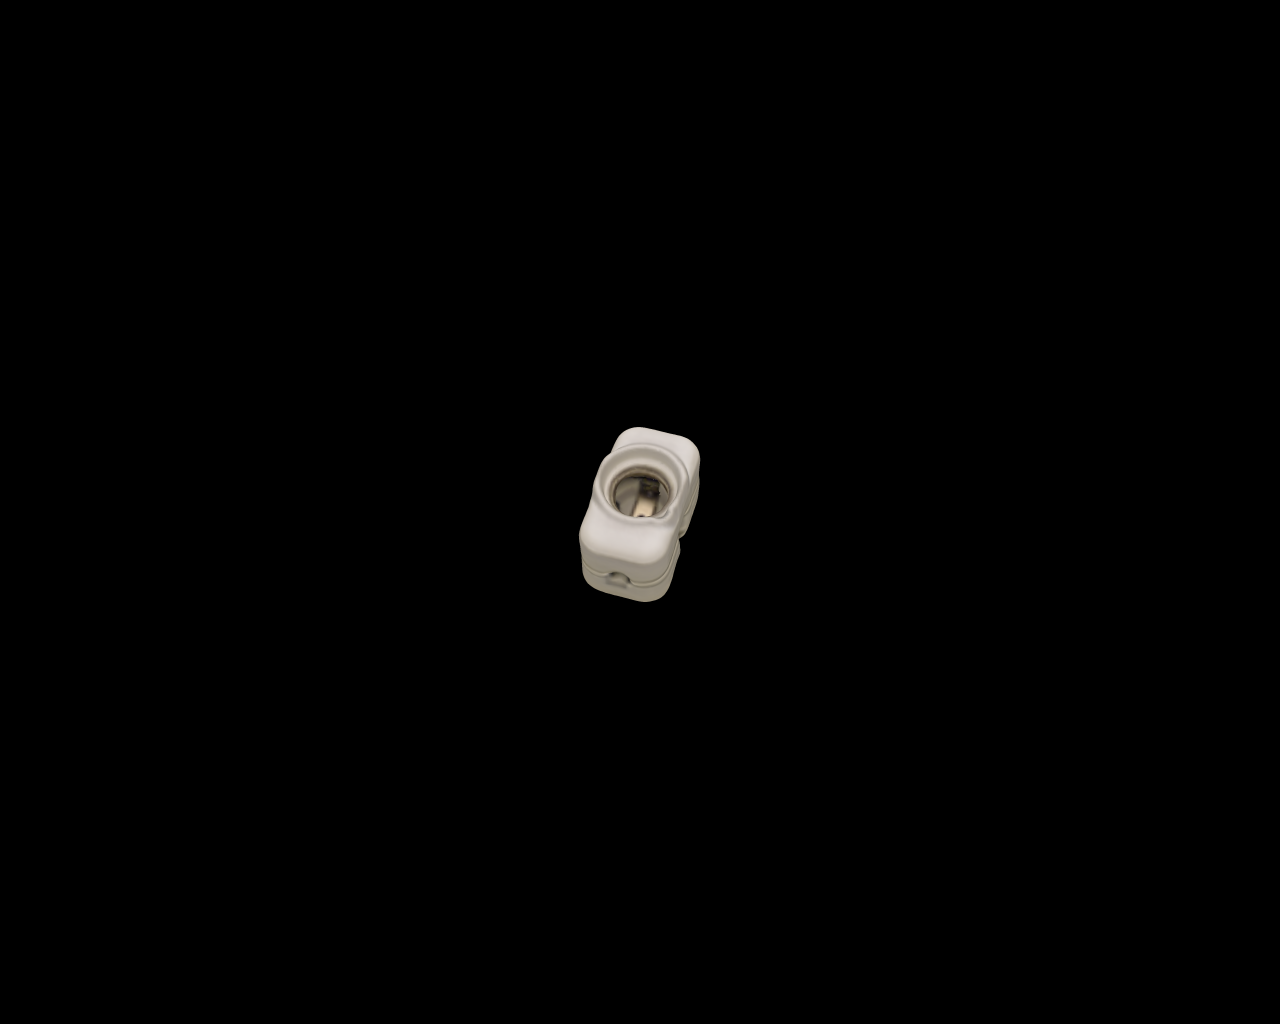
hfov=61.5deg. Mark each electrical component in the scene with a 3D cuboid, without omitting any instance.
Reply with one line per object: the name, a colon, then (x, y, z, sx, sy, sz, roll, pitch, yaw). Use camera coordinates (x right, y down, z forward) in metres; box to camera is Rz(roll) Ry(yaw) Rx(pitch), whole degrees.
electrical component: (0.001, -0.003, 0.650, 0.054, 0.095, 0.059, 15, -32, 9)
